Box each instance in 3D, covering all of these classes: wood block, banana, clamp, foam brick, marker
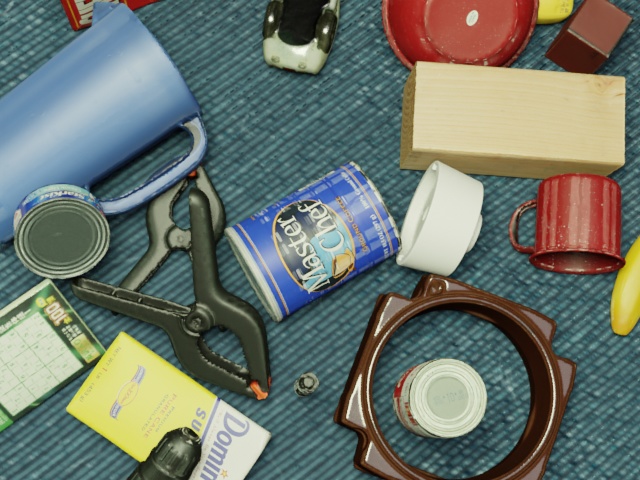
[{"bbox_3d":[0.189,-0.116,1.067,0.206,0.090,0.091,4,80,-3],"label":"wood block"},{"bbox_3d":[0.355,0.011,1.081,0.197,0.037,0.069,-39,84,-9],"label":"banana"},{"bbox_3d":[-0.147,0.005,1.053,0.120,0.039,0.171,1,83,-8],"label":"clamp"},{"bbox_3d":[0.275,-0.207,1.094,0.053,0.078,0.051,34,79,1],"label":"foam brick"},{"bbox_3d":[-0.110,0.062,1.008,0.210,0.036,0.165,44,110,-10],"label":"clamp"},{"bbox_3d":[-0.013,0.135,0.995,0.020,0.121,0.020,1,80,-3],"label":"marker"}]

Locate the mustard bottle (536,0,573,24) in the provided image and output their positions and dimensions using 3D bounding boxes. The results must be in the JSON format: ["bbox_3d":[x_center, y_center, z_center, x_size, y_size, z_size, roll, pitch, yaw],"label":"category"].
[{"bbox_3d":[0.162,-0.269,1.107,0.191,0.058,0.096,-5,90,-4],"label":"mustard bottle"}]

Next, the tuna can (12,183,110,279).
[{"bbox_3d":[-0.238,-0.009,0.980,0.086,0.034,0.086,-10,124,-15],"label":"tuna can"}]

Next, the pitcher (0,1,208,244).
[{"bbox_3d":[-0.236,-0.098,1.023,0.242,0.145,0.149,-38,44,-5],"label":"pitcher"}]

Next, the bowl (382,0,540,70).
[{"bbox_3d":[0.144,-0.226,1.057,0.162,0.055,0.162,-1,112,-3],"label":"bowl"}]

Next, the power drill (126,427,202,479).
[{"bbox_3d":[-0.109,0.283,0.971,0.187,0.057,0.185,36,107,3],"label":"power drill"}]

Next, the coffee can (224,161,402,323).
[{"bbox_3d":[-0.007,0.001,1.029,0.140,0.103,0.103,-29,83,-8],"label":"coffee can"}]

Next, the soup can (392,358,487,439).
[{"bbox_3d":[0.102,0.138,0.925,0.068,0.102,0.068,0,80,-3],"label":"soup can"}]

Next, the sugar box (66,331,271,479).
[{"bbox_3d":[-0.143,0.175,1.019,0.176,0.048,0.093,33,80,4],"label":"sugar box"}]

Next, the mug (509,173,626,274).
[{"bbox_3d":[0.245,-0.015,1.061,0.117,0.093,0.081,-4,72,32],"label":"mug"}]

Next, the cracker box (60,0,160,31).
[{"bbox_3d":[-0.163,-0.294,1.040,0.213,0.164,0.072,-22,80,-7],"label":"cracker box"}]
